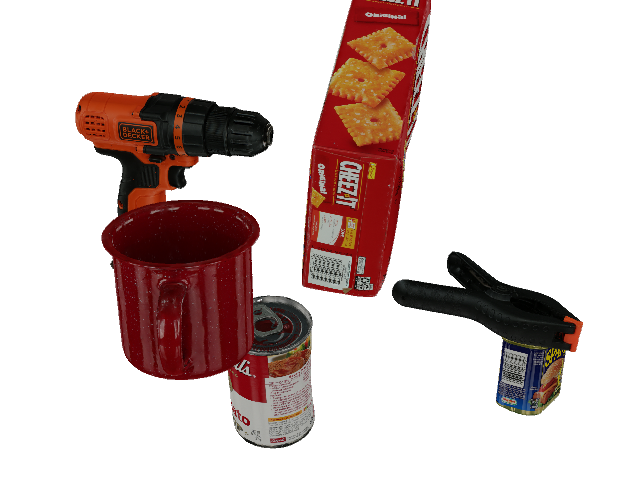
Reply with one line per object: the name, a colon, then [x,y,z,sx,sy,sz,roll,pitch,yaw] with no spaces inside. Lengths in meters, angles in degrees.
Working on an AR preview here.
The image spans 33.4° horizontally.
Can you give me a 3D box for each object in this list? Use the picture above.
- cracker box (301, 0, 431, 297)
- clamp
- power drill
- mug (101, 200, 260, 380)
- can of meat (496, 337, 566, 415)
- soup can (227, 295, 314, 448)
cracker box: [0.041,-0.085,0.879,0.072,0.213,0.164,10,-41,5]
clamp: [0.165,0.055,0.997,0.172,0.039,0.120,20,32,20]
power drill: [-0.131,-0.046,0.990,0.184,0.188,0.057,9,30,15]
mug: [-0.081,0.036,0.635,0.093,0.081,0.117,-1,26,-2]
can of meat: [0.236,0.138,1.186,0.058,0.084,0.101,13,16,29]
soup can: [-0.038,0.103,0.833,0.068,0.102,0.068,-1,36,1]
